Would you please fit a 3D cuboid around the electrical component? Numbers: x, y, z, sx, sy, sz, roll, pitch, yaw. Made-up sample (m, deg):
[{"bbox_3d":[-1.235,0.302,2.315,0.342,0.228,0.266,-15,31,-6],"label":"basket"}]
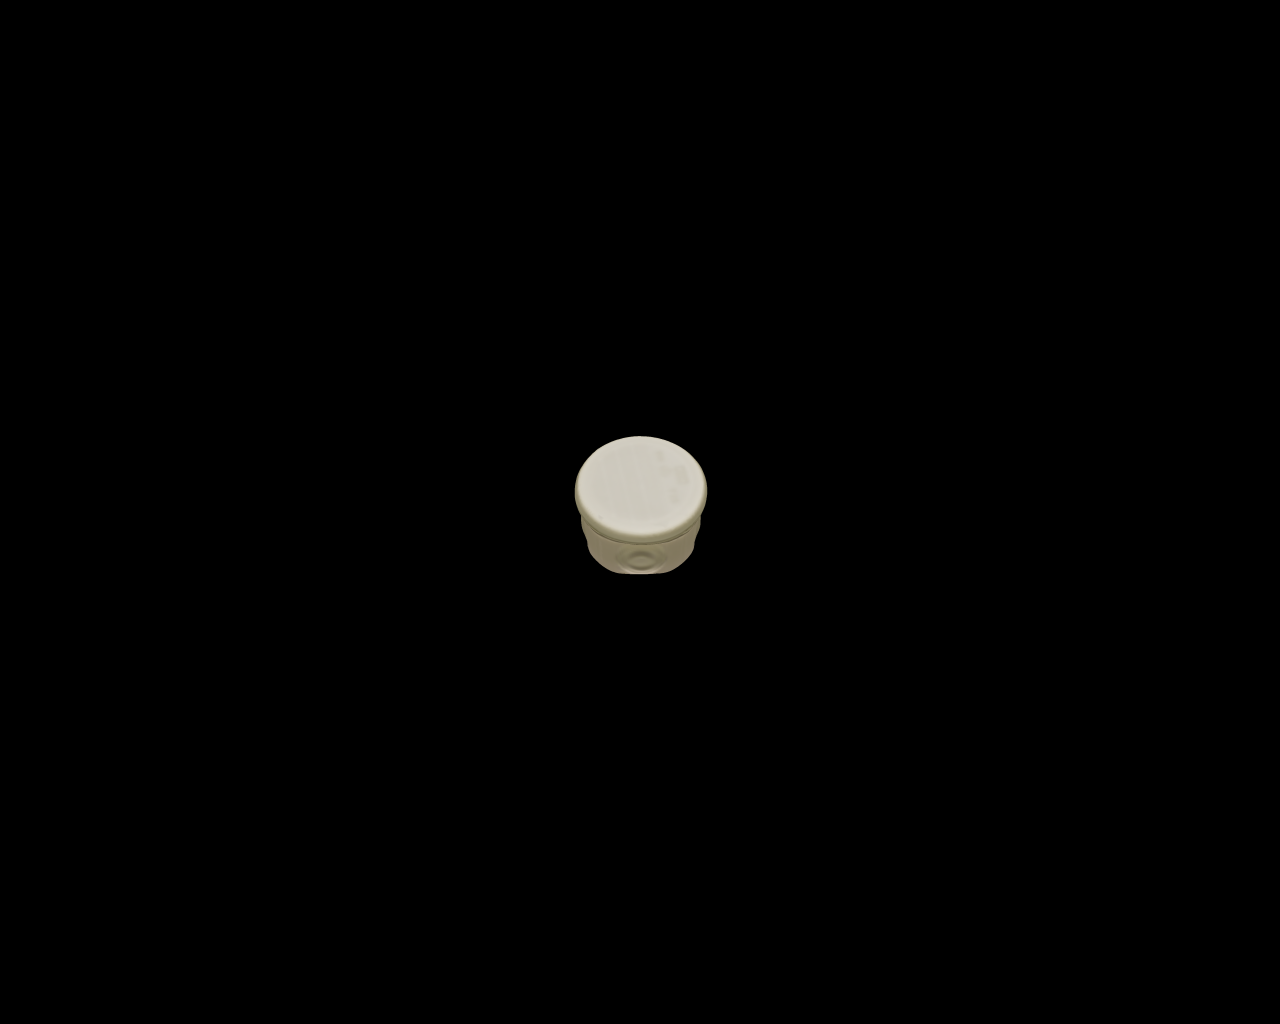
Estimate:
[{"bbox_3d":[0.001,-0.003,0.650,0.080,0.080,0.050,0,-37,0],"label":"electrical component"}]
